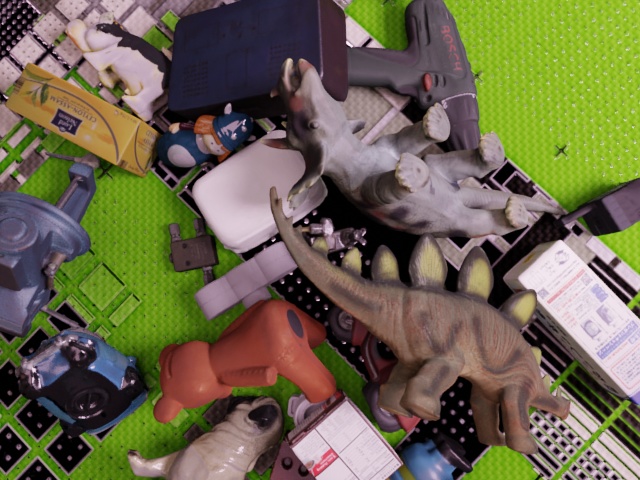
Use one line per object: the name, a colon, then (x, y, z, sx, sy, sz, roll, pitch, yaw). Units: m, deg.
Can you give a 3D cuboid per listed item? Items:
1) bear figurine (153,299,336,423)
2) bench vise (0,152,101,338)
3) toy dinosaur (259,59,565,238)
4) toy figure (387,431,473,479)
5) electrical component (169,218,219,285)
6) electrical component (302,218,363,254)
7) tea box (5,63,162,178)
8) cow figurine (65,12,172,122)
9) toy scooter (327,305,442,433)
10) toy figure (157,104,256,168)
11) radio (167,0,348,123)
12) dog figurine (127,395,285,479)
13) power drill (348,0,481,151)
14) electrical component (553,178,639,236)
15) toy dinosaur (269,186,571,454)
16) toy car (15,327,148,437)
bear figurine: (-0.097, 0.157, 0.655, 0.196, 0.120, 0.131, -33, 128, 14)
bench vise: (-0.343, -0.004, 0.682, 0.129, 0.223, 0.240, 16, 57, 0)
toy dinosaur: (0.110, -0.062, 0.646, 0.404, 0.192, 0.131, 23, 69, -35)
toy figure: (0.099, 0.310, 0.658, 0.089, 0.082, 0.180, 43, 94, 17)
electrical component: (-0.172, 0.019, 0.726, 0.063, 0.021, 0.094, -13, 86, 3)
electrical component: (-0.001, -0.002, 0.683, 0.078, 0.102, 0.045, -17, 91, -21)
tea box: (-0.305, -0.155, 0.711, 0.170, 0.098, 0.068, 29, 88, 4)
cow figurine: (-0.264, -0.250, 0.730, 0.098, 0.068, 0.167, -42, 88, -6)
toy scooter: (0.102, 0.139, 0.675, 0.135, 0.075, 0.184, -25, 81, -3)
toy figure: (-0.146, -0.126, 0.687, 0.155, 0.064, 0.058, -6, 75, 39)
radio: (-0.081, -0.226, 0.673, 0.230, 0.073, 0.131, -2, 83, 27)
dog figurine: (-0.121, 0.298, 0.673, 0.190, 0.121, 0.172, -20, 126, -19)
power drill: (0.098, -0.196, 0.697, 0.207, 0.086, 0.232, -5, 84, 7)
electrical component: (0.360, -0.034, 0.670, 0.119, 0.075, 0.048, -30, 84, -3)
toy dinosaur: (0.129, 0.102, 0.599, 0.471, 0.105, 0.198, 27, 66, -23)
toy car: (-0.302, 0.165, 0.678, 0.109, 0.161, 0.103, -36, 41, -6)
